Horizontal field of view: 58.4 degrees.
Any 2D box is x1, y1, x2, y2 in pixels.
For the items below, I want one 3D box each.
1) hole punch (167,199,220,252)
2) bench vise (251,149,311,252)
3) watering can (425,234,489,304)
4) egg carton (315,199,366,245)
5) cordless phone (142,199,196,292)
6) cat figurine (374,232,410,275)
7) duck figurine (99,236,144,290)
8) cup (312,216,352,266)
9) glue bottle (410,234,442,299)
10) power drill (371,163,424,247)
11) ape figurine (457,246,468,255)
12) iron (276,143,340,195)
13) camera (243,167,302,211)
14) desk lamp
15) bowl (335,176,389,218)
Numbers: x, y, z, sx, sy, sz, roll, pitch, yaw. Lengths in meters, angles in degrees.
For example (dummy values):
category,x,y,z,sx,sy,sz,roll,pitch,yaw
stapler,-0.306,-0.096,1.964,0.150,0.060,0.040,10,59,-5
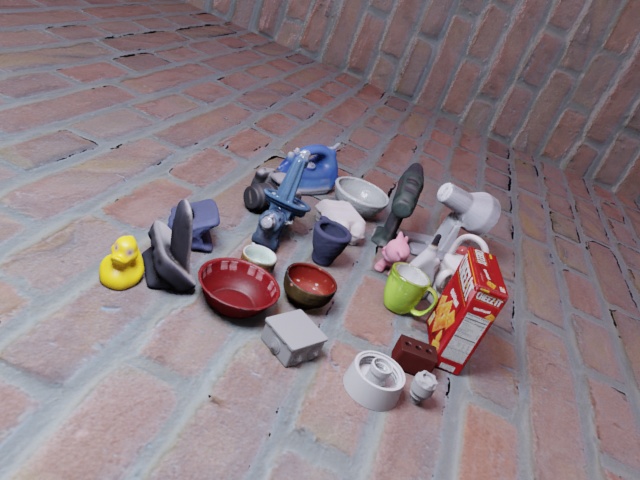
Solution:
category,x,y,z,sx,sy,sz,roll,pitch,yaw
hole punch,-0.271,-0.037,1.222,0.101,0.091,0.108,8,31,-26
bench vise,-0.071,-0.091,1.325,0.122,0.220,0.207,16,29,-11
watering can,0.337,0.070,1.371,0.100,0.194,0.173,29,29,12
egg carton,0.053,-0.049,1.503,0.107,0.069,0.150,3,34,-33
cordless phone,-0.269,-0.009,1.076,0.094,0.185,0.147,3,34,-32
cat figurine,0.191,0.030,1.415,0.067,0.118,0.128,30,29,13
duck figurine,-0.357,0.030,1.048,0.077,0.086,0.104,21,28,-4
cup,0.012,0.005,1.353,0.092,0.095,0.117,6,32,-28
glue bottle,0.245,0.059,1.345,0.078,0.173,0.037,15,29,-15
power drill,0.214,-0.087,1.539,0.075,0.208,0.230,23,28,2
ape figurine,0.365,0.054,1.528,0.076,0.092,0.078,32,29,17
iron,-0.042,-0.215,1.645,0.259,0.141,0.118,-12,43,-47
camera,-0.134,-0.131,1.476,0.137,0.101,0.142,-11,43,-46
desk lamp,0.366,-0.051,1.582,0.204,0.213,0.117,10,30,-22
bowl,0.110,-0.113,1.651,0.167,0.075,0.167,18,28,-10
